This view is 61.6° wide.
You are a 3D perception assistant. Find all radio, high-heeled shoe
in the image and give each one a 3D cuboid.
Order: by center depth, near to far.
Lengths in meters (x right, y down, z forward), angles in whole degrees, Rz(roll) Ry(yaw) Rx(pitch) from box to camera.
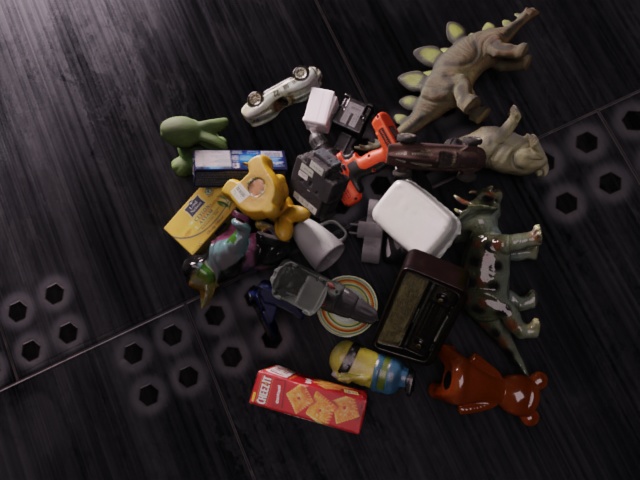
[{"bbox_3d":[0.196,0.138,1.049,0.131,0.073,0.229,21,129,7],"label":"radio"},{"bbox_3d":[0.170,-0.072,1.165,0.145,0.086,0.249,-34,57,33],"label":"high-heeled shoe"}]

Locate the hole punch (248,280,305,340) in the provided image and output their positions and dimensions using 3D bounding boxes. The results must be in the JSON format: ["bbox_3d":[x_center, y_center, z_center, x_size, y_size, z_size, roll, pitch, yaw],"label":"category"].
[{"bbox_3d":[-0.089,0.133,1.127,0.092,0.142,0.115,-29,93,4],"label":"hole punch"}]

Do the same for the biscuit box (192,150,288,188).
[{"bbox_3d":[-0.173,-0.155,1.165,0.203,0.062,0.059,-2,58,-18],"label":"biscuit box"}]

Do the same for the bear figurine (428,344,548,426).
[{"bbox_3d":[0.335,0.287,1.068,0.196,0.132,0.120,12,88,-10],"label":"bear figurine"}]

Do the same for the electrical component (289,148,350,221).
[{"bbox_3d":[-0.002,-0.124,1.144,0.115,0.134,0.058,41,44,19],"label":"electrical component"}]

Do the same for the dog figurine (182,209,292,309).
[{"bbox_3d":[-0.185,0.053,1.159,0.191,0.109,0.219,26,106,-22],"label":"dog figurine"}]

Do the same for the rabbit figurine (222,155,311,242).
[{"bbox_3d":[-0.094,-0.081,1.129,0.162,0.173,0.122,40,89,17],"label":"rabbit figurine"}]

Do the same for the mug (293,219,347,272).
[{"bbox_3d":[-0.002,-0.004,1.159,0.109,0.080,0.107,-44,72,-5],"label":"mug"}]

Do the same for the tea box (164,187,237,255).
[{"bbox_3d":[-0.251,-0.053,1.202,0.098,0.068,0.169,40,89,11],"label":"tea box"}]

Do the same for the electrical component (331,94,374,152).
[{"bbox_3d":[0.064,-0.257,1.201,0.075,0.047,0.119,30,85,11],"label":"electrical component"}]

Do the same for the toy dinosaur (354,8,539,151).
[{"bbox_3d":[0.278,-0.332,1.144,0.471,0.105,0.199,-45,60,1],"label":"toy dinosaur"}]

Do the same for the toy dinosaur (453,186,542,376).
[{"bbox_3d":[0.344,0.081,1.087,0.192,0.131,0.404,2,87,20],"label":"toy dinosaur"}]

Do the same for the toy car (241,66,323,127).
[{"bbox_3d":[-0.084,-0.325,1.215,0.202,0.073,0.056,-28,76,3],"label":"toy car"}]

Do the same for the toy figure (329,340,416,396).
[{"bbox_3d":[0.107,0.264,1.106,0.180,0.082,0.089,10,69,15],"label":"toy figure"}]

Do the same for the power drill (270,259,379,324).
[{"bbox_3d":[0.002,0.103,1.055,0.232,0.207,0.086,27,96,16],"label":"power drill"}]

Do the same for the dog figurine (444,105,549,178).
[{"bbox_3d":[0.360,-0.167,1.134,0.190,0.121,0.172,-34,76,16],"label":"dog figurine"}]

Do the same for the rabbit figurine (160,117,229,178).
[{"bbox_3d":[-0.277,-0.213,1.176,0.159,0.170,0.121,-4,82,8],"label":"rabbit figurine"}]

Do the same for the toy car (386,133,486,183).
[{"bbox_3d":[0.232,-0.162,1.063,0.202,0.053,0.089,2,114,-10],"label":"toy car"}]
